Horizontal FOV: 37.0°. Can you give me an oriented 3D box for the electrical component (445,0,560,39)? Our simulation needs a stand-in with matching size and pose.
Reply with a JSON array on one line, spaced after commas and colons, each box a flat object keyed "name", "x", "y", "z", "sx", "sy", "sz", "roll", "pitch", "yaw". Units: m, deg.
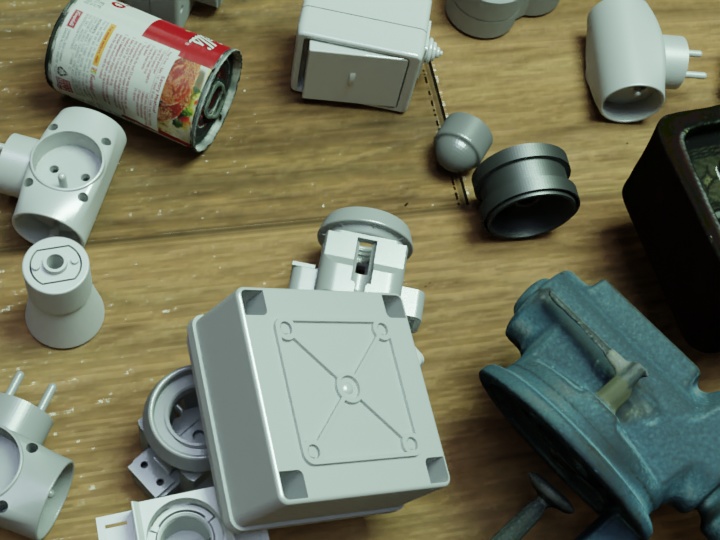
[{"name": "electrical component", "x": 0.126, "y": -0.222, "z": 0.755, "sx": 0.138, "sy": 0.073, "sz": 0.052, "roll": -30, "pitch": 71, "yaw": -22}]

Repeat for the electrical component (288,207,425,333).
[{"name": "electrical component", "x": 0.000, "y": 0.000, "z": 0.629, "sx": 0.078, "sy": 0.058, "sz": 0.057, "roll": 11, "pitch": 64, "yaw": -3}]

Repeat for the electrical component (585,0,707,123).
[{"name": "electrical component", "x": 0.200, "y": -0.144, "z": 0.742, "sx": 0.079, "sy": 0.044, "sz": 0.077, "roll": 3, "pitch": 62, "yaw": -7}]

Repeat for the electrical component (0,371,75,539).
[{"name": "electrical component", "x": -0.186, "y": 0.090, "z": 0.559, "sx": 0.077, "sy": 0.044, "sz": 0.079, "roll": 20, "pitch": 61, "yaw": 2}]

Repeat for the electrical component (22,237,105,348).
[{"name": "electrical component", "x": -0.165, "y": 0.011, "z": 0.592, "sx": 0.044, "sy": 0.065, "sz": 0.044, "roll": 4, "pitch": 62, "yaw": -8}]

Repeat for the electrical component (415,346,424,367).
[{"name": "electrical component", "x": 0.004, "y": 0.048, "z": 0.617, "sx": 0.061, "sy": 0.035, "sz": 0.035, "roll": 29, "pitch": 62, "yaw": 10}]

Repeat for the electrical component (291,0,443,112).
[{"name": "electrical component", "x": 0.006, "y": -0.143, "z": 0.701, "sx": 0.096, "sy": 0.061, "sz": 0.061, "roll": 11, "pitch": 62, "yaw": -3}]

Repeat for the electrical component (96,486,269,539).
[{"name": "electrical component", "x": -0.087, "y": 0.139, "z": 0.538, "sx": 0.081, "sy": 0.063, "sz": 0.042, "roll": -9, "pitch": 66, "yaw": -13}]

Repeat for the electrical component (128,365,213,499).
[{"name": "electrical component", "x": -0.086, "y": 0.084, "z": 0.571, "sx": 0.058, "sy": 0.057, "sz": 0.078, "roll": 44, "pitch": 65, "yaw": 14}]

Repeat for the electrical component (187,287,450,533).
[{"name": "electrical component", "x": -0.021, "y": 0.068, "z": 0.539, "sx": 0.109, "sy": 0.056, "sz": 0.108, "roll": 3, "pitch": 64, "yaw": -40}]

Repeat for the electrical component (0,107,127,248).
[{"name": "electrical component", "x": -0.188, "y": -0.058, "z": 0.636, "sx": 0.079, "sy": 0.044, "sz": 0.077, "roll": 15, "pitch": 61, "yaw": -1}]

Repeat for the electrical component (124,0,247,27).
[{"name": "electrical component", "x": -0.108, "y": -0.199, "z": 0.721, "sx": 0.076, "sy": 0.047, "sz": 0.083, "roll": 17, "pitch": 61, "yaw": 0}]
